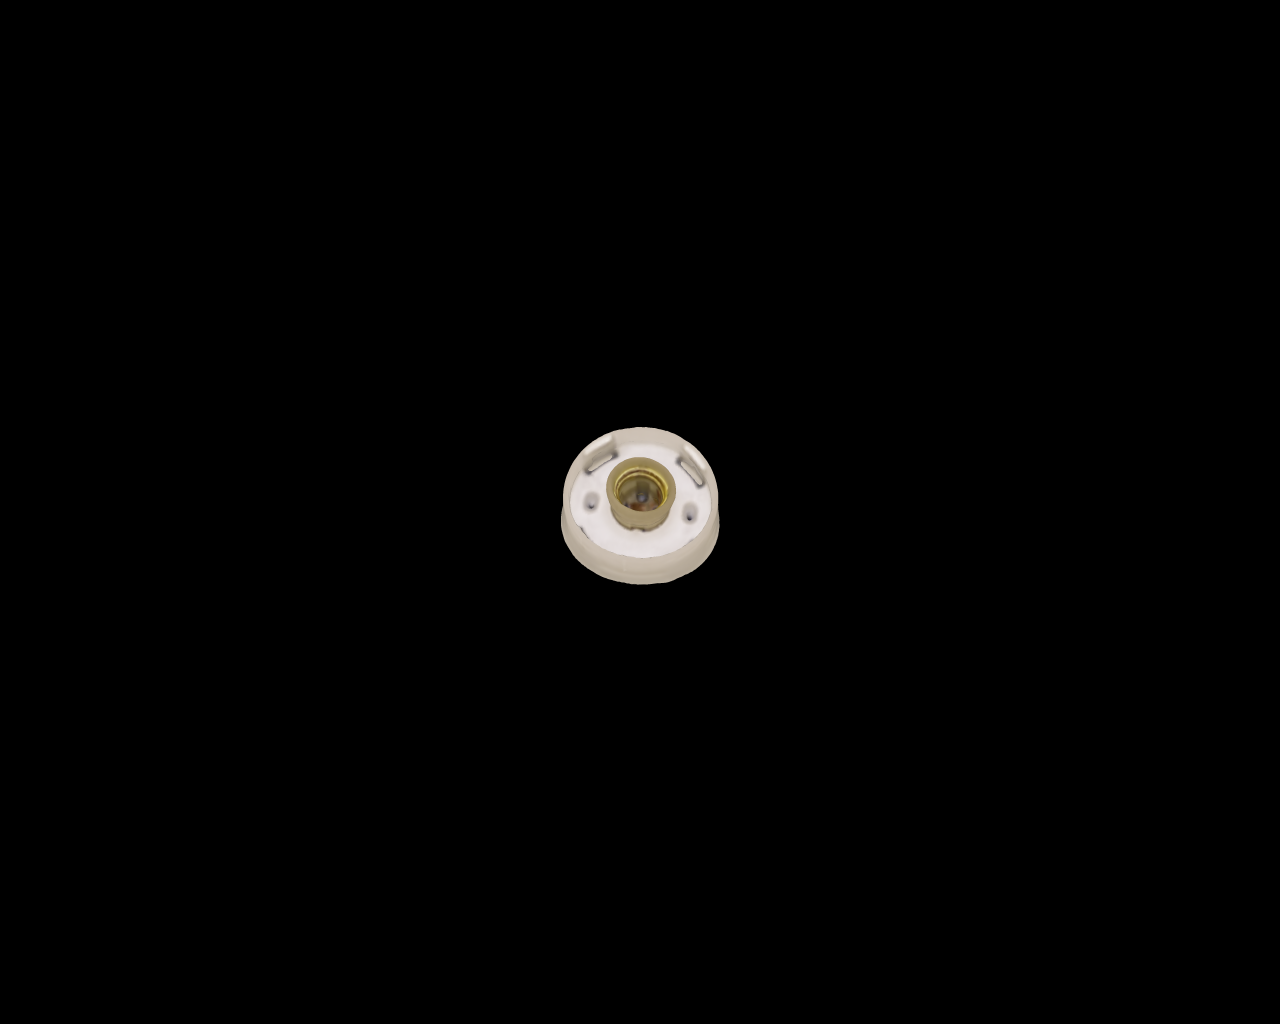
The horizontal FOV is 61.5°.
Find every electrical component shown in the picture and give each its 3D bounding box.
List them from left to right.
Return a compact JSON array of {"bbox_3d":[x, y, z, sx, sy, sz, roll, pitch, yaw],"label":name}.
[{"bbox_3d":[0.001,-0.003,0.650,0.099,0.099,0.064,0,-26,0],"label":"electrical component"}]
